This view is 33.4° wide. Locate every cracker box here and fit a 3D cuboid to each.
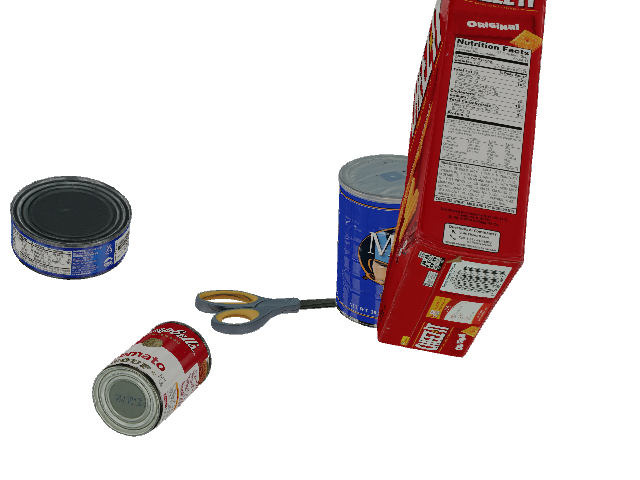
[{"bbox_3d":[0.092,-0.051,0.716,0.072,0.213,0.164,10,-26,0],"label":"cracker box"}]

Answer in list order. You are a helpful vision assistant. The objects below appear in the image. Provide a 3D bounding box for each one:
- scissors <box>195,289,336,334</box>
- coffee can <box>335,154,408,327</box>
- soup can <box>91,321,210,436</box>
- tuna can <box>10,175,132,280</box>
[{"bbox_3d":[-0.040,0.081,1.194,0.201,0.016,0.096,4,24,-5],"label":"scissors"},{"bbox_3d":[0.067,0.000,1.036,0.103,0.140,0.103,1,27,-1],"label":"coffee can"},{"bbox_3d":[-0.148,0.121,0.940,0.069,0.068,0.102,0,17,20],"label":"soup can"},{"bbox_3d":[-0.181,-0.010,0.777,0.086,0.034,0.086,8,36,-6],"label":"tuna can"}]
